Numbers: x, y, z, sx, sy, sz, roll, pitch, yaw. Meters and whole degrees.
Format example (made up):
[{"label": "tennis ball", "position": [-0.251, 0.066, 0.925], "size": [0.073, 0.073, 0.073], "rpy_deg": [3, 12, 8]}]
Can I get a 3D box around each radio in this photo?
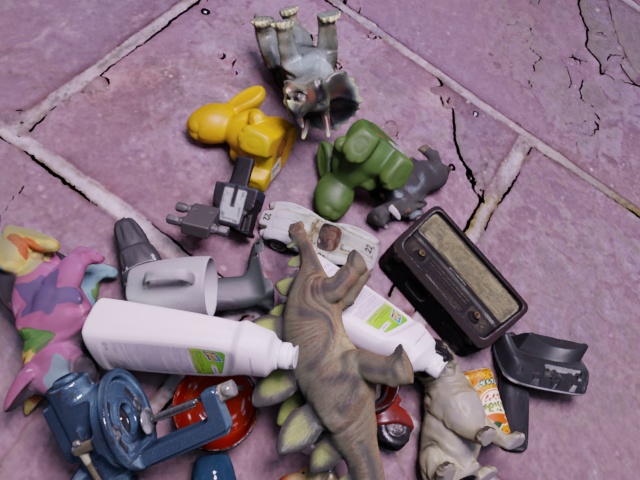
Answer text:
[{"label": "radio", "position": [0.215, 0.069, 0.889], "size": [0.131, 0.073, 0.230], "rpy_deg": [-35, 78, -27]}]

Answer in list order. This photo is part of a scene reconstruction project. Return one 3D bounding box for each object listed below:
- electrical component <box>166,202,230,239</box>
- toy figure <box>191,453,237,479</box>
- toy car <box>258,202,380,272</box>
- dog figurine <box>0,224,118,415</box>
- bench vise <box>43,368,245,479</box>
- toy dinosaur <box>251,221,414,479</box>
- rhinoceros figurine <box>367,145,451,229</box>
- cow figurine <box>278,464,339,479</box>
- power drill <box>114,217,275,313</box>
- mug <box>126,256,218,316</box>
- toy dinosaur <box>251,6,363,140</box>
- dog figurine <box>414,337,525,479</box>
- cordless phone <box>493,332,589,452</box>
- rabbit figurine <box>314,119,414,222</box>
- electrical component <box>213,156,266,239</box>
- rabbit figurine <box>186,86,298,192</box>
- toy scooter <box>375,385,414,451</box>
[{"label": "electrical component", "position": [-0.175, -0.030, 0.791], "size": [0.094, 0.021, 0.063], "rpy_deg": [13, 35, 4]}, {"label": "toy figure", "position": [-0.131, 0.349, 0.667], "size": [0.064, 0.057, 0.154], "rpy_deg": [-16, 67, 19]}, {"label": "toy car", "position": [-0.002, -0.003, 0.872], "size": [0.202, 0.056, 0.073], "rpy_deg": [21, 61, -6]}, {"label": "dog figurine", "position": [-0.363, 0.107, 0.690], "size": [0.192, 0.108, 0.219], "rpy_deg": [17, 66, -5]}, {"label": "bench vise", "position": [-0.199, 0.237, 0.621], "size": [0.241, 0.129, 0.223], "rpy_deg": [-23, 85, 1]}, {"label": "toy dinosaur", "position": [0.018, 0.175, 0.681], "size": [0.199, 0.105, 0.471], "rpy_deg": [-24, 62, 6]}, {"label": "rhinoceros figurine", "position": [0.152, -0.090, 0.955], "size": [0.190, 0.073, 0.112], "rpy_deg": [-35, 89, -29]}, {"label": "cow figurine", "position": [0.026, 0.365, 0.687], "size": [0.195, 0.085, 0.127], "rpy_deg": [32, 67, 4]}, {"label": "power drill", "position": [-0.178, 0.053, 0.783], "size": [0.207, 0.086, 0.232], "rpy_deg": [-9, 68, -24]}, {"label": "mug", "position": [-0.193, 0.060, 0.686], "size": [0.107, 0.109, 0.081], "rpy_deg": [-3, 77, 3]}, {"label": "toy dinosaur", "position": [-0.037, -0.302, 0.950], "size": [0.131, 0.191, 0.405], "rpy_deg": [-14, 29, -10]}, {"label": "dog figurine", "position": [0.173, 0.259, 0.791], "size": [0.172, 0.121, 0.191], "rpy_deg": [-47, 40, 7]}, {"label": "cordless phone", "position": [0.349, 0.245, 0.852], "size": [0.147, 0.088, 0.184], "rpy_deg": [13, 73, -10]}, {"label": "rabbit figurine", "position": [0.042, -0.116, 0.894], "size": [0.121, 0.170, 0.159], "rpy_deg": [28, 22, -32]}, {"label": "electrical component", "position": [-0.128, -0.067, 0.839], "size": [0.075, 0.047, 0.119], "rpy_deg": [10, 85, 9]}, {"label": "rabbit figurine", "position": [-0.133, -0.187, 0.894], "size": [0.173, 0.121, 0.162], "rpy_deg": [18, 57, 11]}, {"label": "toy scooter", "position": [0.065, 0.205, 0.781], "size": [0.184, 0.075, 0.135], "rpy_deg": [30, 60, -3]}]
